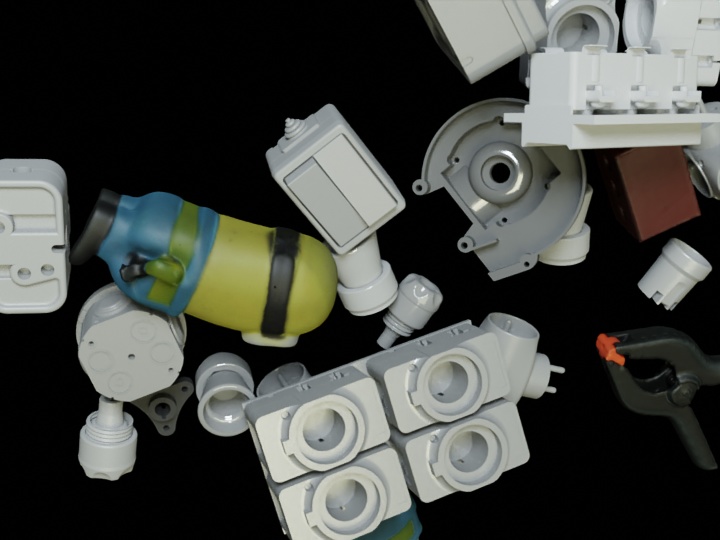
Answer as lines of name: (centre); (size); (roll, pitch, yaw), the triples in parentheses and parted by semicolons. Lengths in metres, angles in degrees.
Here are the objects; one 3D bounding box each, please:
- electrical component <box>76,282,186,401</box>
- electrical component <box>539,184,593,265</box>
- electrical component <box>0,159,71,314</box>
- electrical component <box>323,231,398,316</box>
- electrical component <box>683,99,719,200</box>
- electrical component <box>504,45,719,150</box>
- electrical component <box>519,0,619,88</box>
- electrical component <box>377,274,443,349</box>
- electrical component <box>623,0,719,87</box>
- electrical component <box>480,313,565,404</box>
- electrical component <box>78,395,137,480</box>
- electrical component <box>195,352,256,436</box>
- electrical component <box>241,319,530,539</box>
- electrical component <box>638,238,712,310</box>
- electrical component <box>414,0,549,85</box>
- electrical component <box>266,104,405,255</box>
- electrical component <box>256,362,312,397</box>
electrical component: (-0.167, 0.052, 0.786); (0.080, 0.051, 0.080); (-4, 114, -10)
electrical component: (0.152, -0.037, 0.815); (0.045, 0.045, 0.055); (-6, 115, -9)
electrical component: (-0.228, -0.025, 0.735); (0.054, 0.059, 0.095); (-1, 114, -11)
electrical component: (0.000, 0.000, 0.801); (0.045, 0.045, 0.055); (-24, 116, 0)
electrical component: (0.259, -0.096, 0.792); (0.044, 0.077, 0.079); (-32, 116, 4)
electrical component: (0.166, -0.112, 0.700); (0.121, 0.079, 0.063); (-6, 101, -34)
electrical component: (0.145, -0.167, 0.749); (0.050, 0.055, 0.089); (-5, 114, -9)
electrical component: (0.035, 0.035, 0.829); (0.035, 0.035, 0.061); (29, 108, -21)
electrical component: (0.224, -0.179, 0.763); (0.056, 0.050, 0.089); (-1, 114, -11)
electrical component: (0.126, 0.081, 0.863); (0.079, 0.043, 0.077); (13, 111, -17)
electrical component: (-0.191, 0.124, 0.818); (0.043, 0.043, 0.062); (4, 111, -13)
electrical component: (-0.102, 0.093, 0.816); (0.045, 0.055, 0.045); (-4, 114, -10)
electrical component: (0.021, 0.120, 0.788); (0.186, 0.060, 0.105); (-19, 100, -13)
electrical component: (0.250, 0.004, 0.857); (0.040, 0.040, 0.046); (27, 112, -21)
electrical component: (0.070, -0.178, 0.698); (0.057, 0.113, 0.078); (-30, 116, 6)
electrical component: (-0.021, -0.067, 0.757); (0.062, 0.061, 0.096); (-37, 115, 6)
electrical component: (-0.028, 0.106, 0.843); (0.079, 0.043, 0.077); (-29, 116, 1)
